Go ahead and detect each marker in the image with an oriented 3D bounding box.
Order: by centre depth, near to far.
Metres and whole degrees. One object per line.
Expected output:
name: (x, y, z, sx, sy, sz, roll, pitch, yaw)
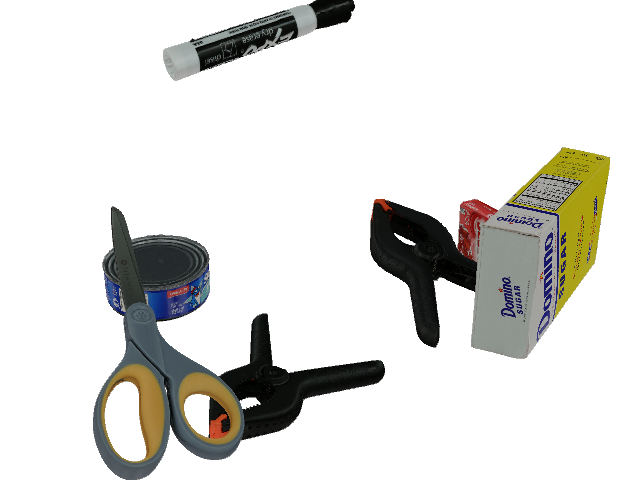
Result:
marker: (-0.034, -0.121, 0.624, 0.121, 0.020, 0.020, -23, 8, -20)

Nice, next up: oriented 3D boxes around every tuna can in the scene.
tuna can: (-0.132, 0.030, 0.867, 0.086, 0.034, 0.086, 0, 29, 0)

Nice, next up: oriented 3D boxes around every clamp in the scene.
clamp: (0.108, 0.021, 0.965, 0.120, 0.039, 0.171, -7, 46, -27)
clamp: (-0.039, 0.150, 1.096, 0.165, 0.036, 0.209, 15, 29, 20)

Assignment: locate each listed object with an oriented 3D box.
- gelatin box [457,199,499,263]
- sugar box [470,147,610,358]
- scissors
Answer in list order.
gelatin box: (0.196, 0.004, 1.268, 0.030, 0.089, 0.073, -17, 32, -29)
sugar box: (0.160, 0.004, 0.758, 0.048, 0.093, 0.176, 12, 27, 23)
scissors: (-0.093, 0.059, 0.657, 0.096, 0.201, 0.016, 12, -45, -13)
